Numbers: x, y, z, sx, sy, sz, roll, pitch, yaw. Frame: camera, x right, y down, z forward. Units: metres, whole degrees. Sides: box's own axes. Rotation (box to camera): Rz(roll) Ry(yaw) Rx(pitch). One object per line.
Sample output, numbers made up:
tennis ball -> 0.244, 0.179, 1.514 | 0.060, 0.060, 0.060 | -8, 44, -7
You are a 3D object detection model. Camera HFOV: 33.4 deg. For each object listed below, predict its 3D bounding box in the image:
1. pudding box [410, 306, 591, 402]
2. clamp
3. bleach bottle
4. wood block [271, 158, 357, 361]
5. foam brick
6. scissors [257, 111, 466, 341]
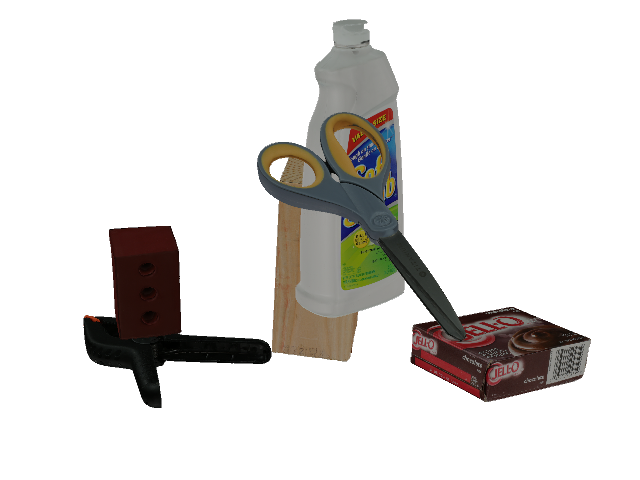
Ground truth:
pudding box -> 0.142, 0.088, 0.847 | 0.113, 0.039, 0.090 | -4, 17, -35
clamp -> -0.179, 0.116, 1.093 | 0.210, 0.036, 0.164 | 11, 18, 31
bleach bottle -> 0.024, -0.065, 0.938 | 0.102, 0.251, 0.068 | -16, 24, -31
wood block -> 0.000, 0.018, 1.169 | 0.090, 0.206, 0.090 | 7, 26, 5
foam brick -> -0.144, 0.033, 0.878 | 0.053, 0.078, 0.051 | -6, 26, -13
scissors -> 0.017, -0.010, 0.650 | 0.096, 0.016, 0.202 | -8, 46, -5
